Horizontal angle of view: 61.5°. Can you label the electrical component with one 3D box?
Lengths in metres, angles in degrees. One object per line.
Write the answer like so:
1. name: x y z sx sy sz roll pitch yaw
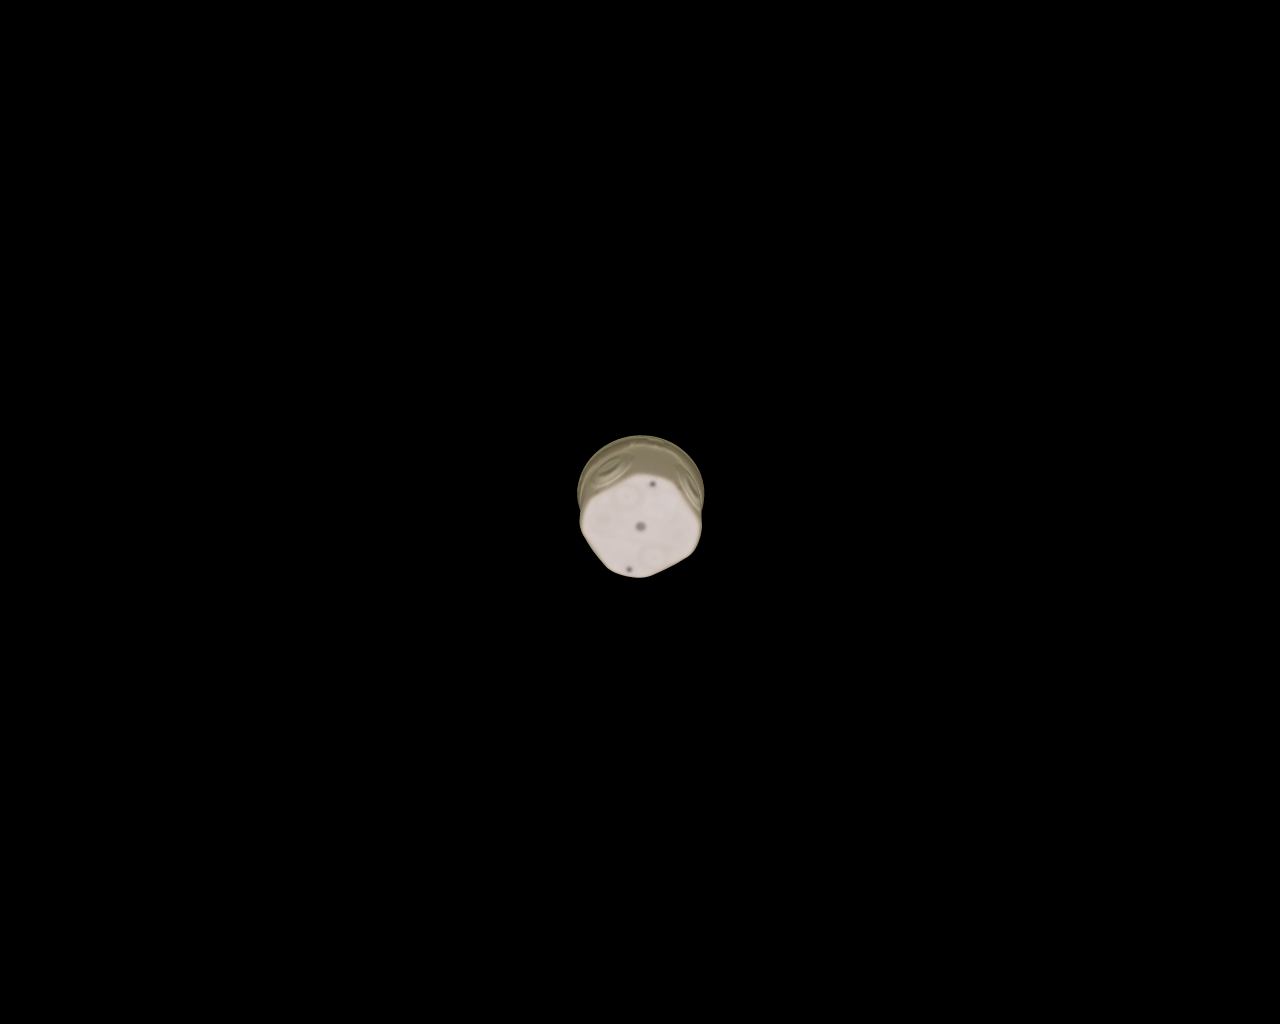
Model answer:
1. electrical component: 0.001 -0.003 0.650 0.080 0.080 0.051 0 27 0
